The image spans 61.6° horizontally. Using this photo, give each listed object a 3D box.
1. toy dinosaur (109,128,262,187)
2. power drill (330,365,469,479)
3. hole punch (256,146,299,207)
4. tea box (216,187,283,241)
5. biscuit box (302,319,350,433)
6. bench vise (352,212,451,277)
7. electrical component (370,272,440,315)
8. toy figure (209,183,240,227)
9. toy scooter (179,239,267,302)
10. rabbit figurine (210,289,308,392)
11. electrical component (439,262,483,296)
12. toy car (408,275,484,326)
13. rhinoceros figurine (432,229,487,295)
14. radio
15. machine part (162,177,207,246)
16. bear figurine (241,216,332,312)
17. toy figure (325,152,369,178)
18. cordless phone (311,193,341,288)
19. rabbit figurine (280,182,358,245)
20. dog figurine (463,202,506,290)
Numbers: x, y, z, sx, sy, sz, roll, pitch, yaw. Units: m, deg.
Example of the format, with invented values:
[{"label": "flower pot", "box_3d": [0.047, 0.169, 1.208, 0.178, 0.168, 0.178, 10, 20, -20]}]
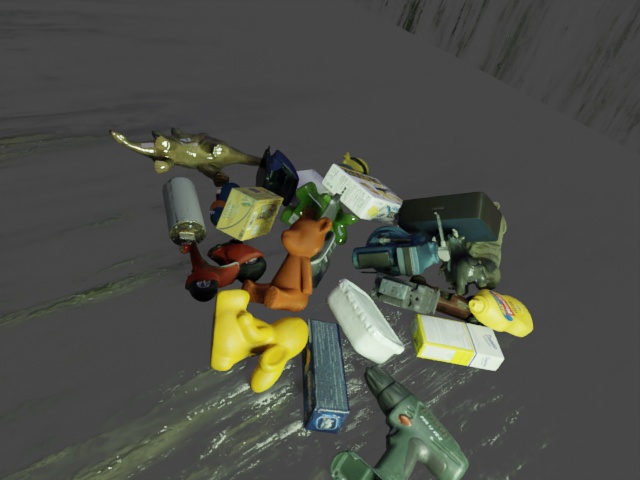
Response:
[{"label": "toy dinosaur", "box_3d": [-0.293, -0.219, 1.360, 0.471, 0.105, 0.199, 10, 21, -34]}, {"label": "power drill", "box_3d": [0.109, 0.322, 0.860, 0.232, 0.086, 0.207, 40, 33, 24]}, {"label": "hole punch", "box_3d": [-0.111, -0.155, 1.359, 0.092, 0.142, 0.116, 5, 51, -17]}, {"label": "tea box", "box_3d": [-0.152, -0.061, 1.188, 0.068, 0.098, 0.169, 27, 10, 10]}, {"label": "biscuit box", "box_3d": [0.005, 0.233, 0.939, 0.063, 0.059, 0.203, 11, 35, -12]}, {"label": "bench vise", "box_3d": [0.198, 0.018, 1.230, 0.240, 0.224, 0.128, -27, 98, -64]}, {"label": "electrical component", "box_3d": [0.174, 0.111, 1.109, 0.115, 0.058, 0.134, 13, -5, 29]}, {"label": "toy figure", "box_3d": [-0.222, -0.076, 1.259, 0.064, 0.057, 0.154, 12, 40, 1]}, {"label": "toy scooter", "box_3d": [-0.207, 0.043, 1.086, 0.184, 0.075, 0.135, -23, 56, -39]}, {"label": "rabbit figurine", "box_3d": [-0.100, 0.168, 0.927, 0.173, 0.121, 0.162, 6, 42, -19]}, {"label": "electrical component", "box_3d": [0.331, 0.087, 1.283, 0.078, 0.045, 0.102, -26, 46, 5]}, {"label": "toy car", "box_3d": [0.286, 0.138, 1.205, 0.202, 0.053, 0.089, 19, 32, 3]}, {"label": "rhinoceros figurine", "box_3d": [0.309, 0.043, 1.220, 0.073, 0.112, 0.190, -22, 26, 3]}, {"label": "radio", "box_3d": [0.320, -0.049, 1.321, 0.131, 0.230, 0.073, 33, 66, -40]}, {"label": "machine part", "box_3d": [-0.302, -0.064, 1.188, 0.079, 0.079, 0.243, 0, 38, -24]}, {"label": "bear figurine", "box_3d": [-0.058, 0.039, 1.049, 0.132, 0.195, 0.120, 15, -2, -43]}, {"label": "toy figure", "box_3d": [0.075, -0.179, 1.516, 0.089, 0.082, 0.180, 36, 32, 5]}, {"label": "cordless phone", "box_3d": [-0.003, -0.003, 1.149, 0.089, 0.184, 0.146, 27, 35, 4]}, {"label": "rabbit figurine", "box_3d": [0.015, -0.069, 1.312, 0.159, 0.121, 0.170, 33, 22, 14]}, {"label": "dog figurine", "box_3d": [0.423, 0.013, 1.341, 0.121, 0.172, 0.191, 4, 29, -3]}]
